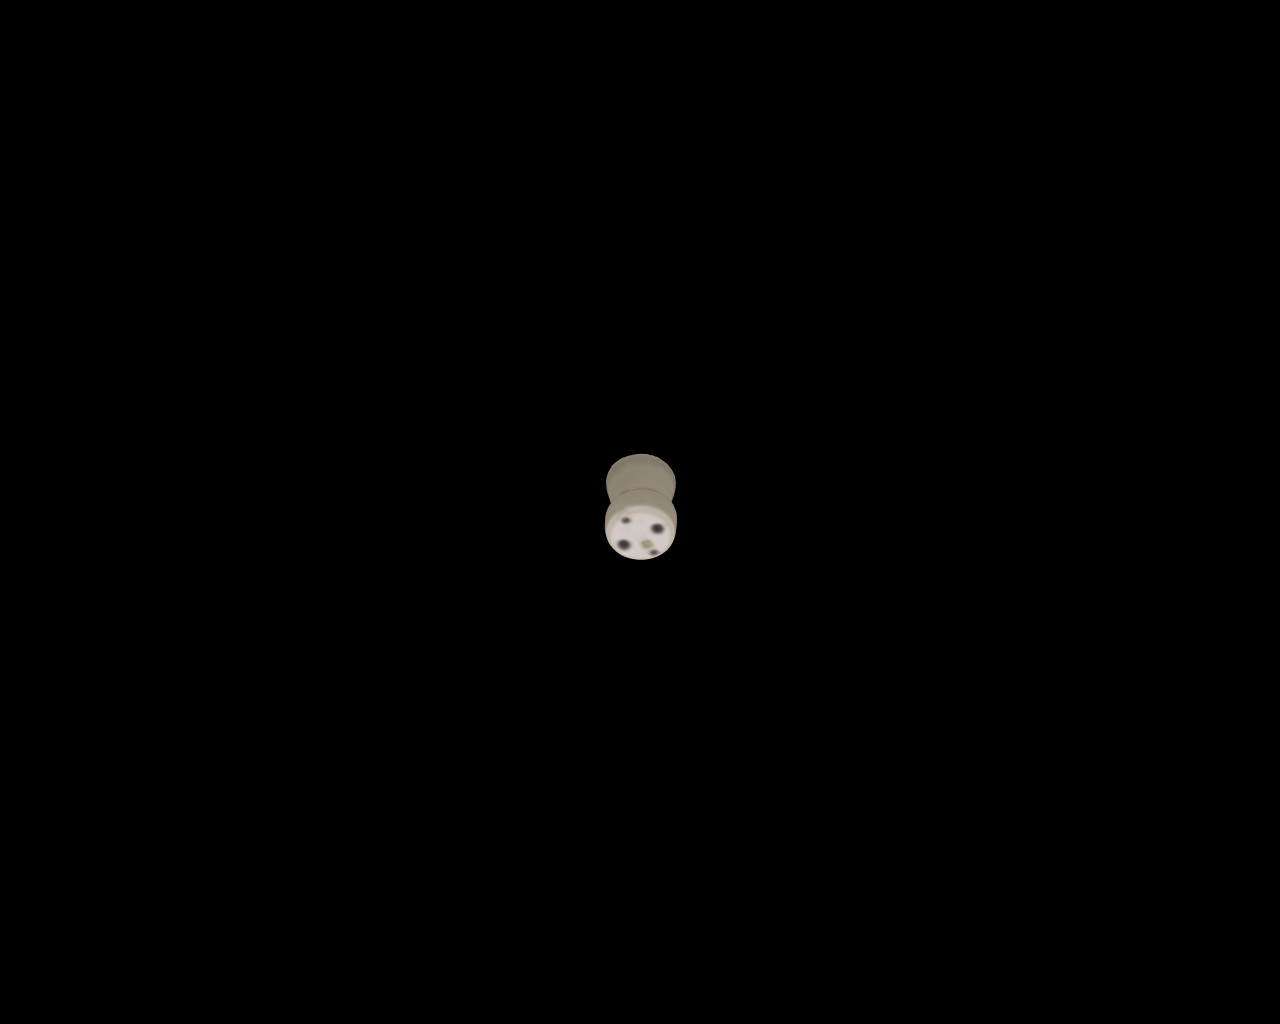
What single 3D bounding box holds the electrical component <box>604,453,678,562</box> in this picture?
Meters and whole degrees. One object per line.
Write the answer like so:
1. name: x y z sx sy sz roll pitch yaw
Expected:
1. electrical component: 0.001 -0.003 0.650 0.045 0.044 0.055 0 38 0
